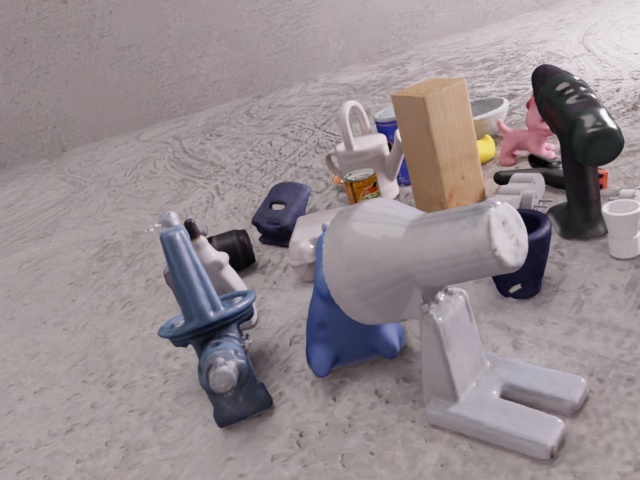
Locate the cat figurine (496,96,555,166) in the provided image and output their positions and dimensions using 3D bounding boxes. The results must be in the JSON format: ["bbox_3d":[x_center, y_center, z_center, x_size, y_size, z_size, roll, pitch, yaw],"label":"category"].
[{"bbox_3d":[0.386,-0.206,1.044,0.127,0.118,0.067,-6,26,24],"label":"cat figurine"}]

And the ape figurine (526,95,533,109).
[{"bbox_3d":[0.477,-0.301,1.222,0.077,0.092,0.076,2,31,38],"label":"ape figurine"}]

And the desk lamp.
[{"bbox_3d":[0.119,0.061,0.523,0.202,0.214,0.118,5,33,42],"label":"desk lamp"}]

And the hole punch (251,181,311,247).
[{"bbox_3d":[-0.066,-0.048,1.043,0.108,0.091,0.101,7,34,44],"label":"hole punch"}]

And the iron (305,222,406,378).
[{"bbox_3d":[0.024,0.048,0.707,0.118,0.142,0.258,-16,24,4],"label":"iron"}]

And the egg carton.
[{"bbox_3d":[0.008,0.003,0.906,0.107,0.069,0.150,-13,24,11],"label":"egg carton"}]

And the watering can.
[{"bbox_3d":[0.086,-0.167,1.069,0.172,0.194,0.101,-12,24,13],"label":"watering can"}]

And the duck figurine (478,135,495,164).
[{"bbox_3d":[0.287,-0.190,1.118,0.104,0.086,0.077,-20,24,-5],"label":"duck figurine"}]

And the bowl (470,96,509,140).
[{"bbox_3d":[0.323,-0.247,1.230,0.167,0.075,0.167,-15,24,7],"label":"bowl"}]

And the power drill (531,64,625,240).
[{"bbox_3d":[0.338,-0.117,0.769,0.075,0.209,0.229,-14,24,9],"label":"power drill"}]

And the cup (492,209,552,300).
[{"bbox_3d":[0.219,0.027,0.677,0.118,0.095,0.091,-22,24,-10],"label":"cup"}]

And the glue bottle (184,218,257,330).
[{"bbox_3d":[-0.147,0.048,0.785,0.078,0.173,0.037,-12,24,12],"label":"glue bottle"}]

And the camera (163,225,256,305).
[{"bbox_3d":[-0.181,0.027,0.945,0.137,0.101,0.143,-18,24,-1],"label":"camera"}]

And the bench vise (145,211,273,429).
[{"bbox_3d":[-0.117,0.079,0.639,0.122,0.220,0.206,-29,26,-25],"label":"bench vise"}]
